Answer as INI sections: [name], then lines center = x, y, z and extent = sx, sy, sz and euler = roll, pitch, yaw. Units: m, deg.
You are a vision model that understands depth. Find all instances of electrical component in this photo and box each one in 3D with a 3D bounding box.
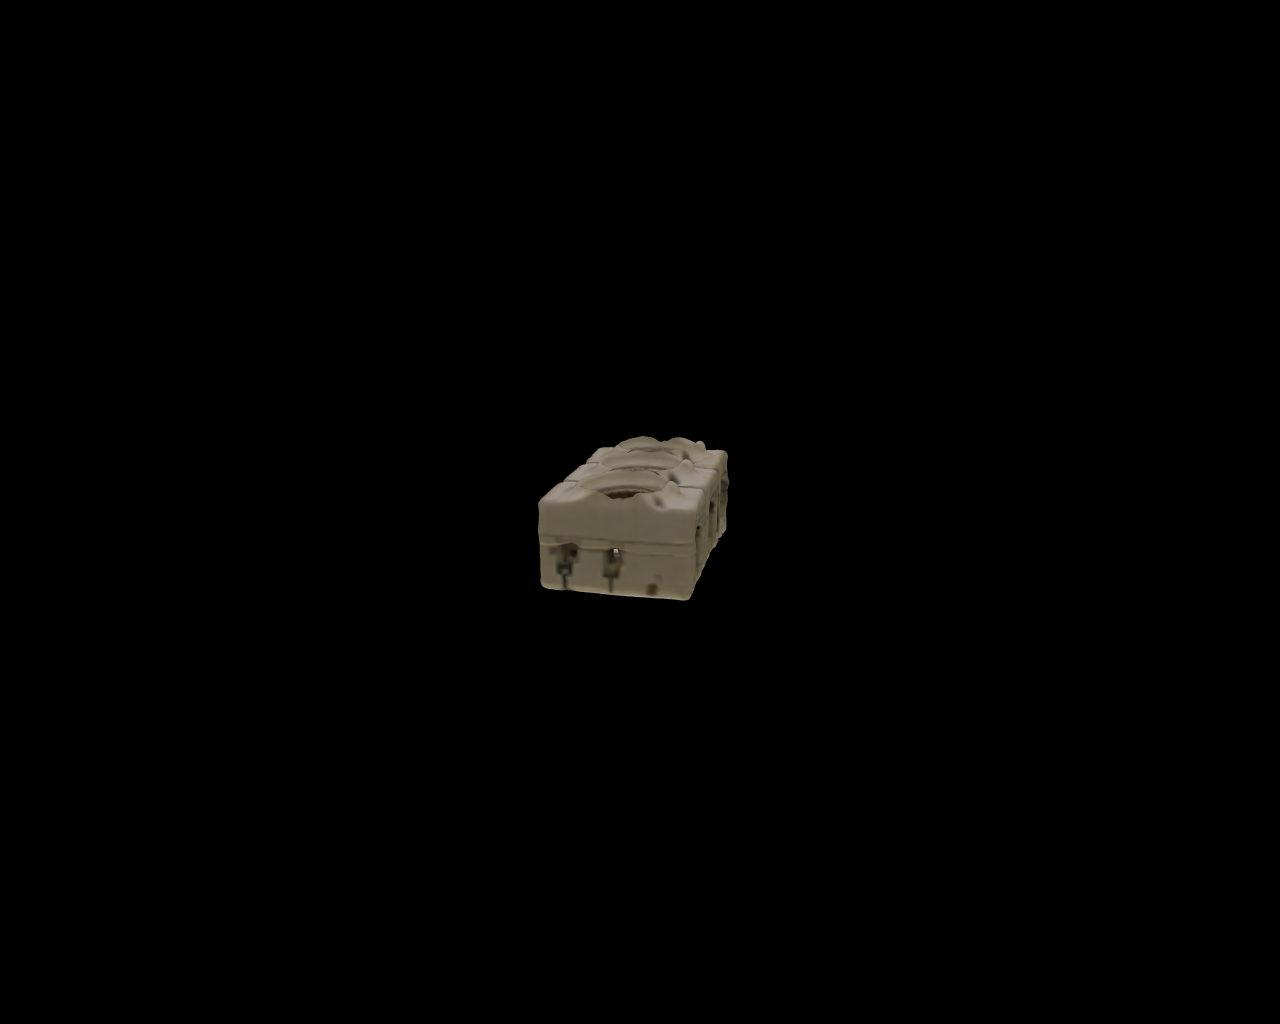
[electrical component]
center = 0.001, -0.003, 0.650
extent = 0.089, 0.061, 0.150
euler = 3, 16, 11
